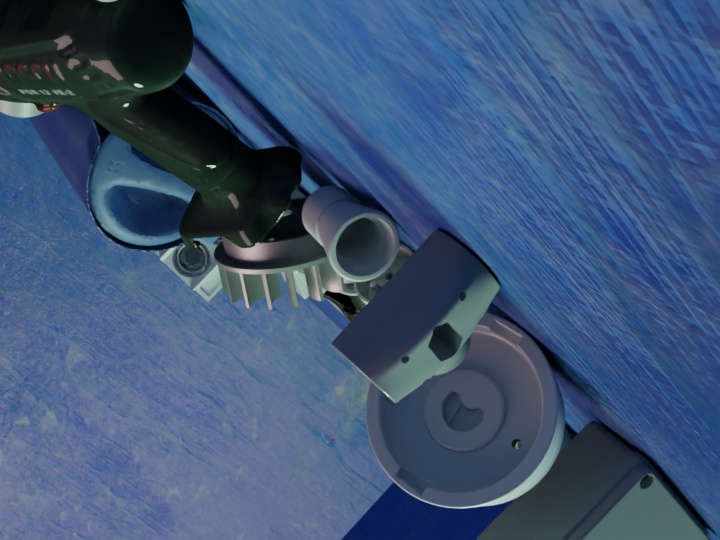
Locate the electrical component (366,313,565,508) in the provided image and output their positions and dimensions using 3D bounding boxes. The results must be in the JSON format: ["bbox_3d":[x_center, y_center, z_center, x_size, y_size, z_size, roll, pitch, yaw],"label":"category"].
[{"bbox_3d":[0.064,0.082,0.609,0.108,0.108,0.060,41,-179,27],"label":"electrical component"}]

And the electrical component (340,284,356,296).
[{"bbox_3d":[0.000,0.000,0.798,0.044,0.044,0.065,42,180,11],"label":"electrical component"}]

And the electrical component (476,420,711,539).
[{"bbox_3d":[0.145,0.167,0.659,0.108,0.108,0.056,46,177,-36],"label":"electrical component"}]

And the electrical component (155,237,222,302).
[{"bbox_3d":[-0.131,-0.042,1.024,0.079,0.121,0.063,44,178,-7],"label":"electrical component"}]

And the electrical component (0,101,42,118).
[{"bbox_3d":[-0.276,-0.193,0.836,0.138,0.052,0.073,60,149,25],"label":"electrical component"}]

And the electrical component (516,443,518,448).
[{"bbox_3d":[0.084,0.097,0.859,0.108,0.056,0.109,45,175,-27],"label":"electrical component"}]

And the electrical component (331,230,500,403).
[{"bbox_3d":[0.033,0.030,0.544,0.043,0.077,0.079,40,175,30],"label":"electrical component"}]

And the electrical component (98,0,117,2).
[{"bbox_3d":[-0.137,-0.157,0.526,0.065,0.044,0.044,34,172,33],"label":"electrical component"}]

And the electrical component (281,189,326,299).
[{"bbox_3d":[-0.047,-0.019,0.886,0.062,0.061,0.096,41,175,20],"label":"electrical component"}]

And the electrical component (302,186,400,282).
[{"bbox_3d":[-0.009,-0.025,0.642,0.044,0.044,0.065,46,179,-32],"label":"electrical component"}]

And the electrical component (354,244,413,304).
[{"bbox_3d":[0.034,0.023,0.688,0.043,0.043,0.081,39,174,44],"label":"electrical component"}]

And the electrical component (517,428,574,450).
[{"bbox_3d":[0.139,0.132,0.804,0.062,0.048,0.048,50,174,-9],"label":"electrical component"}]
